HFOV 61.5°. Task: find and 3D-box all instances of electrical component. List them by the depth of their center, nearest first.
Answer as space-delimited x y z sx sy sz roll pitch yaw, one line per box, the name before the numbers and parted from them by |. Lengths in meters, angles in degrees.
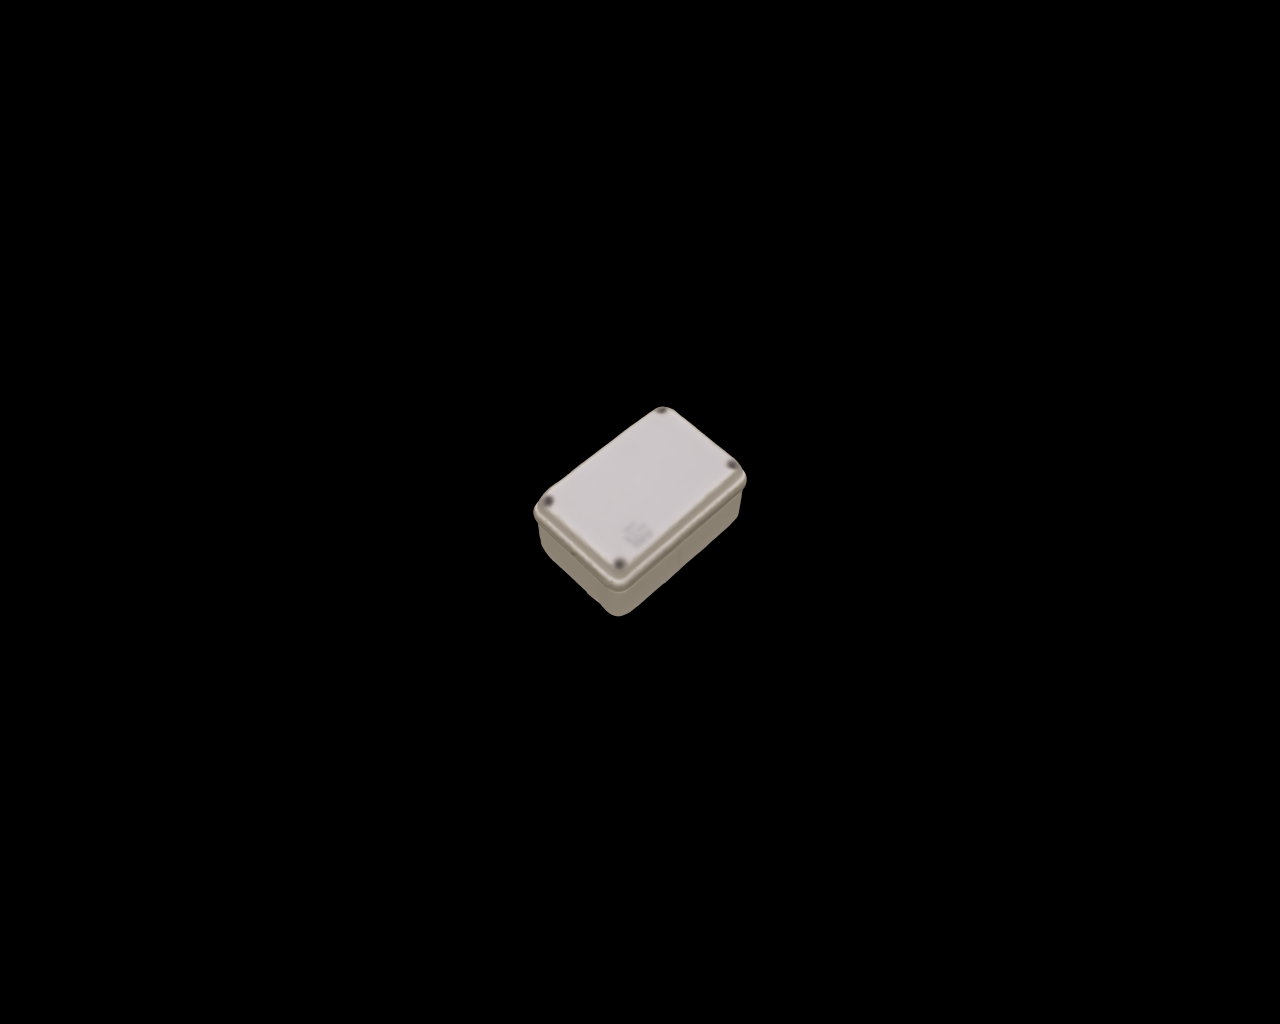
electrical component | 0.001 -0.003 0.650 0.113 0.078 0.057 -39 -24 -22
